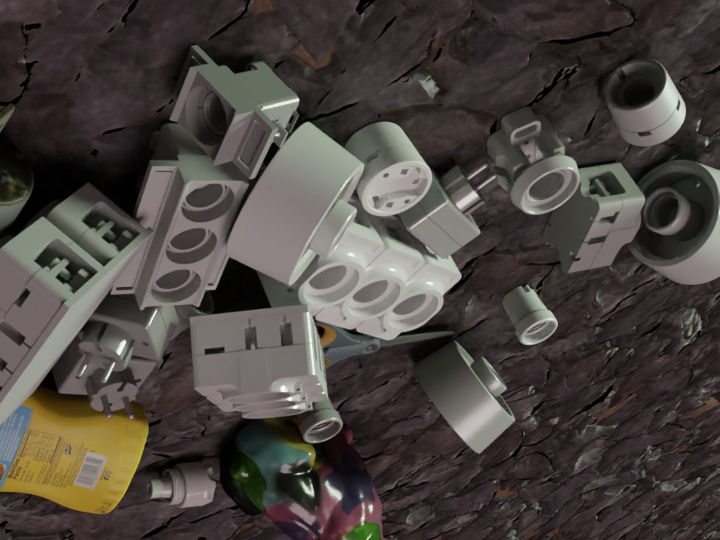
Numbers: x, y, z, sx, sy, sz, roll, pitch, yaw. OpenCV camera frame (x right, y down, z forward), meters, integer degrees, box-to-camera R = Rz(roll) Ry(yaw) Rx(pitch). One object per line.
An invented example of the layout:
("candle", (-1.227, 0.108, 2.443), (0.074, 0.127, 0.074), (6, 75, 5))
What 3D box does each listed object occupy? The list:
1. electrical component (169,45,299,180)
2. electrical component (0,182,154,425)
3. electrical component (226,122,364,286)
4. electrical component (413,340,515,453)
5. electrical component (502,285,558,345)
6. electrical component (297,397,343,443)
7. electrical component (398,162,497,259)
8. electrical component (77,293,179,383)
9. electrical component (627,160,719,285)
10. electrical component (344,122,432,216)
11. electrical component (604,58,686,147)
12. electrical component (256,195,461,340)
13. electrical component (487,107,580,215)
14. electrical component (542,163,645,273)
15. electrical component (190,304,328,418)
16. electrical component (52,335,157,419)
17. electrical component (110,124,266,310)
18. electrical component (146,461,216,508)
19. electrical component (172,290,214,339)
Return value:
("electrical component", (-0.077, -0.101, 0.677), (0.064, 0.081, 0.042), (-23, 153, -47))
("electrical component", (-0.225, 0.036, 0.696), (0.186, 0.060, 0.105), (-47, -175, 32))
("electrical component", (-0.038, -0.040, 0.739), (0.108, 0.060, 0.108), (-58, 177, -4))
("electrical component", (0.108, 0.119, 1.058), (0.060, 0.108, 0.108), (-38, 145, 6))
("electrical component", (0.164, 0.043, 1.043), (0.040, 0.046, 0.040), (-18, 145, -13))
("electrical component", (-0.043, 0.136, 1.030), (0.040, 0.046, 0.040), (-18, 145, -13))
("electrical component", (0.073, -0.058, 0.851), (0.077, 0.047, 0.066), (-36, 145, 14))
("electrical component", (-0.179, 0.047, 0.778), (0.066, 0.076, 0.047), (12, 146, 12))
("electrical component", (0.285, -0.046, 0.957), (0.060, 0.108, 0.108), (18, 127, -38))
("electrical component", (0.018, -0.075, 0.791), (0.055, 0.047, 0.055), (-18, 145, -13))
("electrical component", (0.222, -0.133, 0.845), (0.055, 0.055, 0.047), (-34, 141, 11))
("electrical component", (0.000, 0.000, 0.866), (0.089, 0.061, 0.150), (-44, 142, 24))
("electrical component", (0.138, -0.081, 0.853), (0.058, 0.057, 0.078), (-23, 146, -5))
("electrical component", (0.209, -0.046, 0.952), (0.056, 0.050, 0.089), (-10, 143, -22))
("electrical component", (-0.076, 0.078, 0.855), (0.089, 0.061, 0.150), (-6, 166, 0))
("electrical component", (-0.195, 0.084, 0.835), (0.066, 0.076, 0.047), (10, 132, -41))
("electrical component", (-0.123, -0.037, 0.735), (0.079, 0.063, 0.121), (-2, 139, -31))
("electrical component", (-0.175, 0.209, 1.043), (0.062, 0.043, 0.043), (0, 138, -31))
("electrical component", (-0.143, 0.030, 0.833), (0.046, 0.040, 0.040), (-36, 145, 22))
